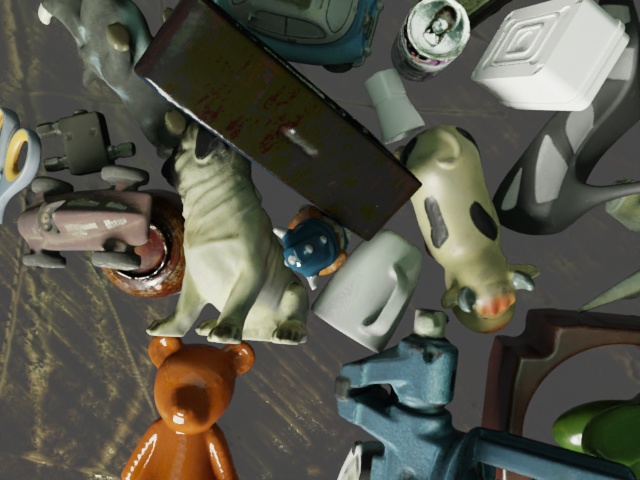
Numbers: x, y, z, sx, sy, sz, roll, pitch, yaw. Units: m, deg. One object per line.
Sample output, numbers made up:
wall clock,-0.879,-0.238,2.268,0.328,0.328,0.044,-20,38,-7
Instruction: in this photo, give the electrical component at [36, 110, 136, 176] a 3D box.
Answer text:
electrical component,-0.236,-0.099,0.544,0.094,0.021,0.063,-9,94,3

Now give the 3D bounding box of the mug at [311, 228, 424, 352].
mug,0.053,0.043,0.509,0.081,0.109,0.107,31,85,-9

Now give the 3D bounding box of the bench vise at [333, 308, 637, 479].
bench vise,0.127,0.169,0.413,0.241,0.128,0.223,5,76,34

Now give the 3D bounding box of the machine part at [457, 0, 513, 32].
machine part,0.118,-0.263,0.513,0.084,0.039,0.139,-39,94,12

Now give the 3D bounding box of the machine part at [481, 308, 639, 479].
machine part,0.268,0.172,0.522,0.201,0.087,0.201,4,94,1

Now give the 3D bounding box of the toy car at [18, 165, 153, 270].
toy car,-0.220,-0.018,0.488,0.202,0.053,0.089,0,80,41

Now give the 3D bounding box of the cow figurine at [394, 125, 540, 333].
cow figurine,0.131,-0.010,0.489,0.085,0.127,0.194,-18,92,6

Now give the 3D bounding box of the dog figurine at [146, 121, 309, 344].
dog figurine,-0.067,-0.002,0.503,0.121,0.172,0.190,0,79,23

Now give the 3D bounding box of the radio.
radio,-0.031,-0.104,0.445,0.229,0.131,0.073,35,105,-28

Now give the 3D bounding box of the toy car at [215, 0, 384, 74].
toy car,-0.024,-0.216,0.488,0.162,0.103,0.109,18,96,2

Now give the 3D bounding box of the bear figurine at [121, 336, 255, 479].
bear figurine,-0.129,0.196,0.516,0.120,0.132,0.195,11,101,-4

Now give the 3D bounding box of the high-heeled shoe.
high-heeled shoe,0.236,-0.127,0.521,0.145,0.086,0.248,-6,71,36

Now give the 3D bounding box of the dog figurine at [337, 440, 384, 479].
dog figurine,0.106,0.319,0.532,0.219,0.108,0.191,23,93,-5

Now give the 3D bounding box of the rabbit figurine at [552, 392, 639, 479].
rabbit figurine,0.277,0.187,0.441,0.159,0.121,0.170,19,77,7

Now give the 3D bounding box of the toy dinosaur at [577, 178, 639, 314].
toy dinosaur,0.407,-0.074,0.486,0.192,0.131,0.404,28,101,0

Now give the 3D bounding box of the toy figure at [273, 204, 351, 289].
toy figure,-0.003,-0.002,0.479,0.064,0.154,0.057,30,97,0

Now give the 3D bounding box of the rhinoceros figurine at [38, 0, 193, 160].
rhinoceros figurine,-0.175,-0.167,0.500,0.073,0.112,0.190,-47,110,-32
